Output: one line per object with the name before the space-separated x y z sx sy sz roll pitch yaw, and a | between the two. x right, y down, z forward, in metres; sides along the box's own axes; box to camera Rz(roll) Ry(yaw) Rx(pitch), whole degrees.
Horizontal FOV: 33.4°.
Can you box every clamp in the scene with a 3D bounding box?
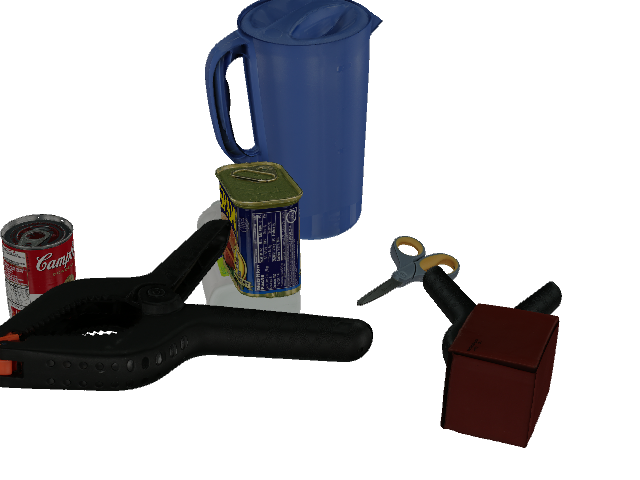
clamp | 0.151 0.075 0.881 0.120 0.039 0.171 -2 33 1
clamp | -0.097 0.040 0.625 0.209 0.036 0.165 -10 30 -29

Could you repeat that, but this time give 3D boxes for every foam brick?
foam brick | 0.107 0.077 0.635 0.053 0.051 0.078 10 22 20

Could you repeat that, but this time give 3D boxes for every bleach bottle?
bleach bottle | -0.098 0.018 1.204 0.102 0.068 0.251 -6 27 -15

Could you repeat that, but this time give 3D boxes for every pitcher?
pitcher | -0.022 -0.122 1.105 0.149 0.243 0.144 9 36 16

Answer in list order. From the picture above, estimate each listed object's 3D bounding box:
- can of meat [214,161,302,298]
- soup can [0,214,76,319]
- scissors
can of meat | -0.050 -0.009 0.867 0.057 0.084 0.102 -7 22 -14
soup can | -0.273 0.035 1.041 0.068 0.102 0.068 2 28 -1
scissors | 0.086 0.033 1.266 0.201 0.016 0.096 -10 40 -43
